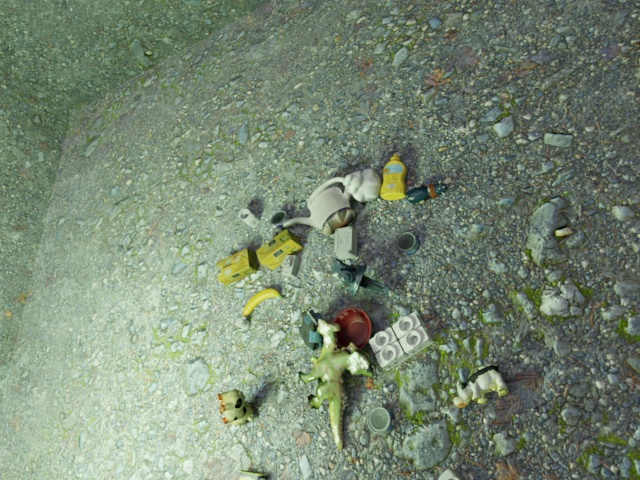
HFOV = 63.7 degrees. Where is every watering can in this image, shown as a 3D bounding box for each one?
[{"bbox_3d":[0.006,-0.106,2.102,0.344,0.103,0.229,-41,51,15],"label":"watering can"}]

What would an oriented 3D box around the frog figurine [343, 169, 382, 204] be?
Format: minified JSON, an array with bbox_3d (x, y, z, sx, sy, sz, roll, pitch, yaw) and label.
[{"bbox_3d":[0.170,-0.221,2.021,0.124,0.157,0.138,27,83,37],"label":"frog figurine"}]

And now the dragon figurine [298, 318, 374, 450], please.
[{"bbox_3d":[0.071,0.462,1.732,0.240,0.122,0.416,-35,68,24],"label":"dragon figurine"}]
